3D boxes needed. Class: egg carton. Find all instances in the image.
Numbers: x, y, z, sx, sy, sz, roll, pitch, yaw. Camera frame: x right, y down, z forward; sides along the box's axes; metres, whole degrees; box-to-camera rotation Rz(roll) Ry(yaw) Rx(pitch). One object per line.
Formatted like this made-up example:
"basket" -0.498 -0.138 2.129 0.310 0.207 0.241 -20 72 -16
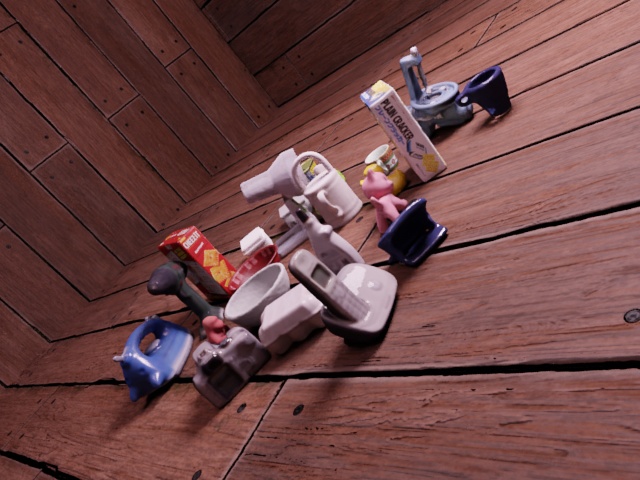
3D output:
"egg carton" -0.048 0.145 1.083 0.150 0.069 0.107 -36 20 13

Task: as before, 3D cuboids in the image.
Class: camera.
"camera" -0.192 0.229 1.118 0.143 0.101 0.136 -45 20 -14

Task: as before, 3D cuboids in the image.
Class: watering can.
"watering can" 0.006 -0.131 1.400 0.101 0.194 0.172 -42 19 -4

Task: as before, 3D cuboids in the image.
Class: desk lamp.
"desk lamp" -0.090 -0.101 1.483 0.203 0.214 0.117 -39 19 4

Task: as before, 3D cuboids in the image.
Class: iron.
"iron" -0.401 0.257 1.383 0.118 0.142 0.258 -32 21 21

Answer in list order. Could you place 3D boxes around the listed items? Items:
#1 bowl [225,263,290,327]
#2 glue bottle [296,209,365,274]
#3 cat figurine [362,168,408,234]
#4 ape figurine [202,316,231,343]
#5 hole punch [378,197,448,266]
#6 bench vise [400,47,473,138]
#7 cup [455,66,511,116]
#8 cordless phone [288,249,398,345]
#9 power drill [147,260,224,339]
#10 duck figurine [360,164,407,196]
"bowl" -0.122 0.132 1.241 0.167 0.075 0.167 -35 20 15
"glue bottle" 0.010 0.004 1.125 0.078 0.173 0.037 -25 24 36
"cat figurine" 0.126 -0.094 1.211 0.067 0.118 0.128 -31 21 25
"ape figurine" -0.216 0.202 1.236 0.076 0.092 0.078 -35 20 15
"hole punch" 0.153 -0.017 1.032 0.109 0.091 0.101 -45 20 -12
"bench vise" 0.239 -0.349 1.405 0.207 0.220 0.121 -29 22 30
"cup" 0.371 -0.315 1.277 0.117 0.095 0.091 -35 20 16
"cordless phone" 0.035 0.065 0.925 0.094 0.185 0.148 -26 24 35
"power drill" -0.332 0.140 1.413 0.075 0.209 0.229 -39 19 3
"duck figurine" 0.142 -0.140 1.331 0.104 0.086 0.077 -31 21 25
